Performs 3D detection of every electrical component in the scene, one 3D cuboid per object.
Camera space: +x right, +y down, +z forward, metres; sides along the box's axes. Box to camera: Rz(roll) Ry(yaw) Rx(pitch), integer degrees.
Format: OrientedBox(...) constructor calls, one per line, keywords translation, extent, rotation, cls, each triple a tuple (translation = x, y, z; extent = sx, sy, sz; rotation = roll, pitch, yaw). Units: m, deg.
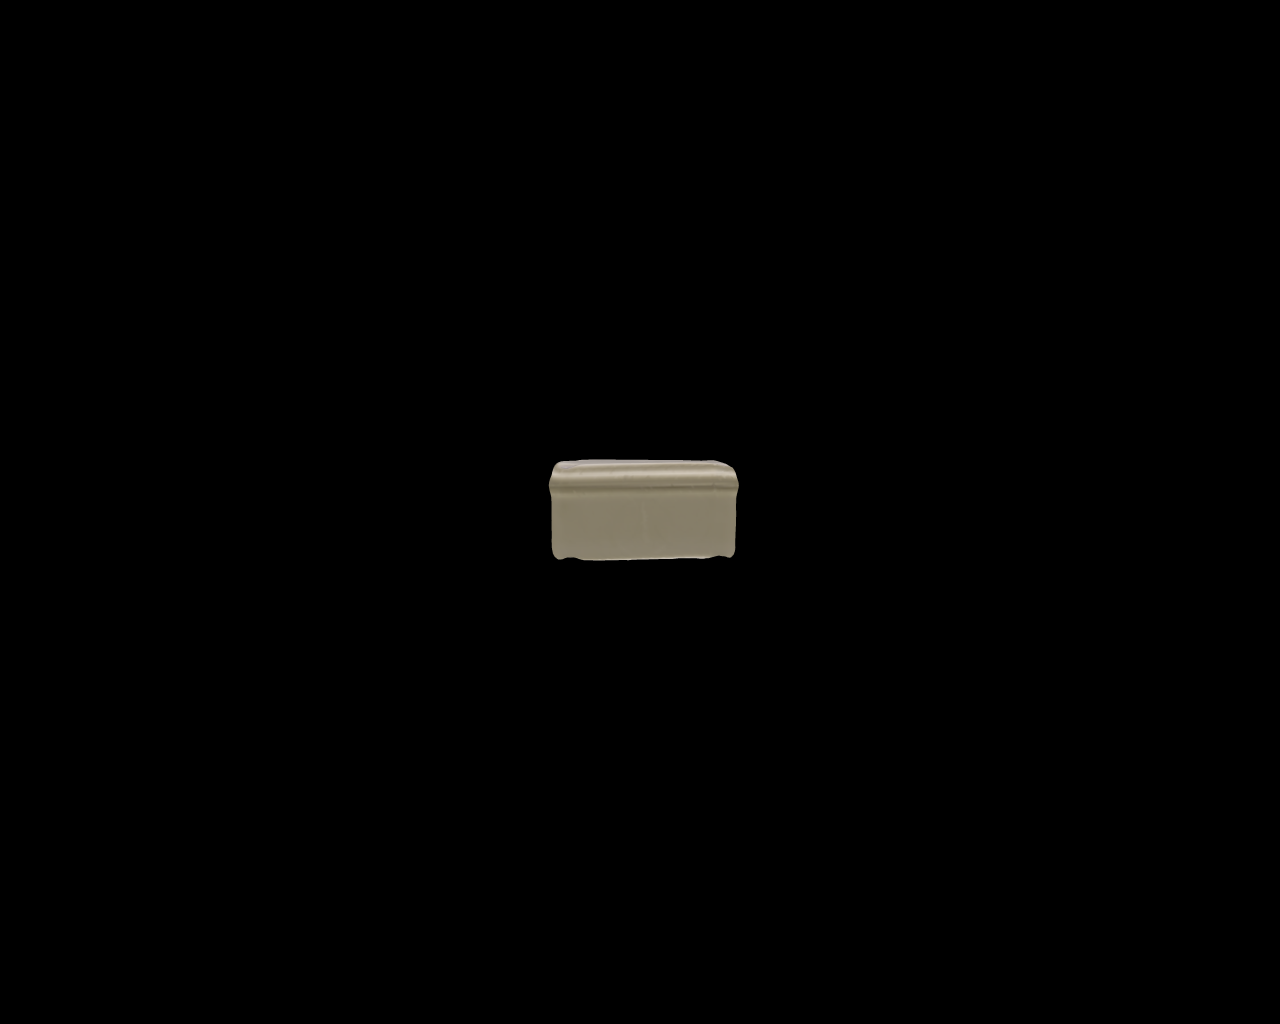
OrientedBox(translation=(0.001, -0.003, 0.650), extent=(0.109, 0.056, 0.109), rotation=(0, 4, -2), cls="electrical component")
